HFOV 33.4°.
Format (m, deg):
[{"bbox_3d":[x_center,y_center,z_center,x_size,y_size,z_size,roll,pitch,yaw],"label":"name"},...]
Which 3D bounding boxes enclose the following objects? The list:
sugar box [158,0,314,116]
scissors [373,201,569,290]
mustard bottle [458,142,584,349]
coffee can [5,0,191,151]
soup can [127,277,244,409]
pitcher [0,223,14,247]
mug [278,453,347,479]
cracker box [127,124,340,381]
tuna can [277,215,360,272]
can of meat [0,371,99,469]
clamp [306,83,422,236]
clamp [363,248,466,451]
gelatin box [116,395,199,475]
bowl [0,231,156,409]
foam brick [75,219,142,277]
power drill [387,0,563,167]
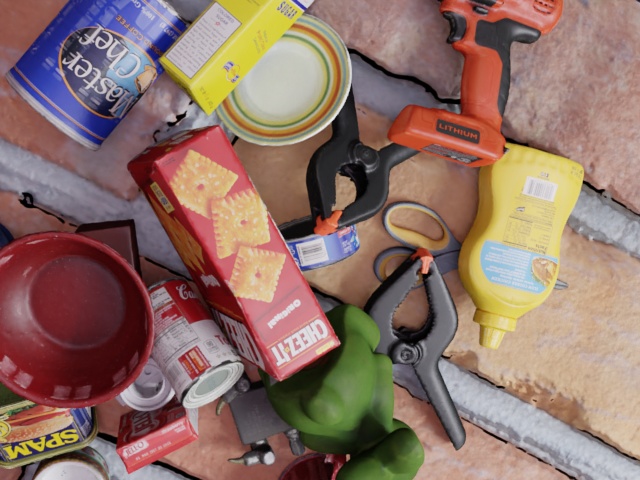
[{"bbox_3d":[-0.059,-0.195,0.934,0.048,0.093,0.176,44,88,8],"label":"sugar box"},{"bbox_3d":[0.139,0.034,1.052,0.201,0.016,0.096,31,98,-11],"label":"scissors"},{"bbox_3d":[0.183,0.010,1.016,0.096,0.058,0.191,14,90,-18],"label":"mustard bottle"},{"bbox_3d":[-0.190,-0.164,0.934,0.102,0.103,0.140,41,94,-12],"label":"coffee can"},{"bbox_3d":[-0.123,0.093,0.966,0.068,0.068,0.102,-39,67,2],"label":"soup can"},{"bbox_3d":[-0.372,0.080,0.955,0.149,0.145,0.243,29,100,10],"label":"pitcher"},{"bbox_3d":[0.007,0.256,1.045,0.093,0.081,0.117,15,99,-9],"label":"mug"},{"bbox_3d":[-0.084,0.008,0.942,0.072,0.164,0.213,-31,103,-14],"label":"cracker box"},{"bbox_3d":[-0.007,0.001,0.994,0.086,0.086,0.034,-16,103,-3],"label":"tuna can"},{"bbox_3d":[-0.267,0.157,0.991,0.102,0.057,0.084,-15,135,-3],"label":"can of meat"},{"bbox_3d":[0.045,-0.072,0.977,0.120,0.039,0.171,21,64,-10],"label":"clamp"},{"bbox_3d":[0.071,0.110,1.042,0.164,0.036,0.210,2,108,-7],"label":"clamp"},{"bbox_3d":[-0.153,0.177,1.009,0.073,0.089,0.030,-26,103,-1],"label":"gelatin box"},{"bbox_3d":[-0.219,0.063,0.932,0.162,0.055,0.162,1,106,2],"label":"bowl"},{"bbox_3d":[-0.196,0.023,0.995,0.053,0.051,0.078,-6,101,-4],"label":"foam brick"},{"bbox_3d":[0.120,-0.172,0.967,0.184,0.057,0.187,17,83,-13],"label":"power drill"}]
